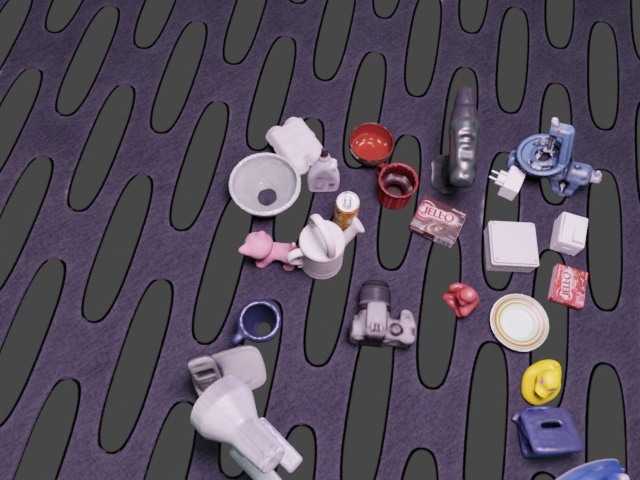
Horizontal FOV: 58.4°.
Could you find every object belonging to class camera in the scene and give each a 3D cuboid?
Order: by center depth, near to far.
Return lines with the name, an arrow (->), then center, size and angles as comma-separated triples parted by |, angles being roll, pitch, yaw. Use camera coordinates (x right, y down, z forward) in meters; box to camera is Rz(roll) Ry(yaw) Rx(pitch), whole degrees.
camera -> 0.135, 0.157, 1.232 | 0.143, 0.101, 0.137 | 4, 67, 0

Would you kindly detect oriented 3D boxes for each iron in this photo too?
iron -> 0.508, 0.499, 1.080 | 0.259, 0.141, 0.118 | -37, 73, -16

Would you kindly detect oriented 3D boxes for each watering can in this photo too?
watering can -> 0.010, 0.003, 1.241 | 0.100, 0.194, 0.173 | 40, 71, 14

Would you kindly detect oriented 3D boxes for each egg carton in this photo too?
egg carton -> -0.058, -0.229, 1.405 | 0.107, 0.069, 0.150 | -31, 72, -14

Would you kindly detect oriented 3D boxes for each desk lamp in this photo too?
desk lamp -> -0.131, 0.366, 1.070 | 0.203, 0.213, 0.118 | 41, 71, 14

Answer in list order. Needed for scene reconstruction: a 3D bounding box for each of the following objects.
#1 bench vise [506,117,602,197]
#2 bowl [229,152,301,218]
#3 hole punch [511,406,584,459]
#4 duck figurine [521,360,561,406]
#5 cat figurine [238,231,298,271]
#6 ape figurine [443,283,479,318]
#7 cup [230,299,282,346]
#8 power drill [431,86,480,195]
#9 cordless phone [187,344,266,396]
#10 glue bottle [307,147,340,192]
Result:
bench vise -> 0.565, -0.205, 1.339 | 0.207, 0.220, 0.121 | 7, 67, 1
bowl -> -0.128, -0.118, 1.352 | 0.167, 0.075, 0.167 | 1, 67, -2
hole punch -> 0.457, 0.385, 1.154 | 0.108, 0.091, 0.101 | -3, 67, -3
duck figurine -> 0.474, 0.293, 1.196 | 0.077, 0.086, 0.105 | 38, 71, 13
cat figurine -> -0.113, 0.017, 1.271 | 0.128, 0.118, 0.067 | 3, 67, -1
ape figurine -> 0.317, 0.128, 1.256 | 0.076, 0.092, 0.078 | 5, 67, 0
cup -> -0.135, 0.190, 1.210 | 0.118, 0.095, 0.091 | -39, 73, -17
power drill -> 0.318, -0.209, 1.337 | 0.075, 0.208, 0.229 | 3, 67, -1
cordless phone -> -0.185, 0.253, 1.131 | 0.148, 0.185, 0.094 | -19, 69, -10
glue bottle -> 0.009, -0.165, 1.324 | 0.078, 0.173, 0.037 | 0, 67, -2
